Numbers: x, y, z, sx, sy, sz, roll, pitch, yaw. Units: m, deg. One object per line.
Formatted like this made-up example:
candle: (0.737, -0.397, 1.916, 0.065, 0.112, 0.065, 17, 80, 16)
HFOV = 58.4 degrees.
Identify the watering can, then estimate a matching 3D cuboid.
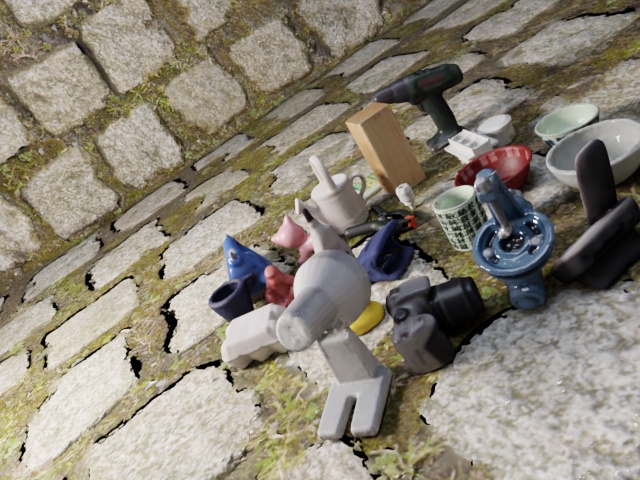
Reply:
watering can: (0.023, -0.110, 1.352, 0.173, 0.194, 0.100, -42, 26, -20)

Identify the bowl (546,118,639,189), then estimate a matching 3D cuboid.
bowl: (0.488, -0.136, 0.997, 0.167, 0.075, 0.167, -26, 25, 14)

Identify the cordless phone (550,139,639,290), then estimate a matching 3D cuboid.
cordless phone: (0.375, -0.037, 0.810, 0.148, 0.185, 0.093, -41, 26, -19)

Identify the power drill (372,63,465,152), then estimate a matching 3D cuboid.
power drill: (0.273, -0.337, 1.464, 0.229, 0.209, 0.075, -30, 25, 5)

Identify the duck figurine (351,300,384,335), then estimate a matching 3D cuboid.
duck figurine: (0.052, 0.119, 1.022, 0.104, 0.086, 0.077, -25, 25, 15)

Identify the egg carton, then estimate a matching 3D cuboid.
egg carton: (-0.121, 0.188, 1.119, 0.150, 0.069, 0.107, -25, 25, 15)

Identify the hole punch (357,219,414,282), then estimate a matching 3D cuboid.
hole punch: (0.114, 0.024, 1.121, 0.100, 0.091, 0.109, -10, 33, 40)

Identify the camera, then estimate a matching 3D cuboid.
camera: (0.177, 0.109, 0.876, 0.136, 0.101, 0.143, -24, 26, 18)

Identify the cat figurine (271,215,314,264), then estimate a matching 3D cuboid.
cat figurine: (-0.043, -0.008, 1.334, 0.127, 0.118, 0.067, -16, 29, 32)

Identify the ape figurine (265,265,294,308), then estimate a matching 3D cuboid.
ape figurine: (-0.089, 0.095, 1.228, 0.077, 0.092, 0.076, -29, 25, 8)

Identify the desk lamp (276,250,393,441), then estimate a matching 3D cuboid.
desk lamp: (0.022, 0.147, 0.851, 0.117, 0.214, 0.203, -18, 28, 28)

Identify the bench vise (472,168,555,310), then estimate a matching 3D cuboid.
bench vise: (0.275, -0.029, 0.871, 0.121, 0.220, 0.207, -26, 25, 13)

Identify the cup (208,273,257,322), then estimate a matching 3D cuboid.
cup: (-0.170, 0.136, 1.243, 0.118, 0.095, 0.091, -40, 25, -16)

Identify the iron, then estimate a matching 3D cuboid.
iron: (-0.192, 0.048, 1.378, 0.118, 0.142, 0.257, -34, 24, -4)

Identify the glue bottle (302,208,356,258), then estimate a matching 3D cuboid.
glue bottle: (0.011, 0.004, 1.180, 0.037, 0.173, 0.078, 2, 41, 51)
